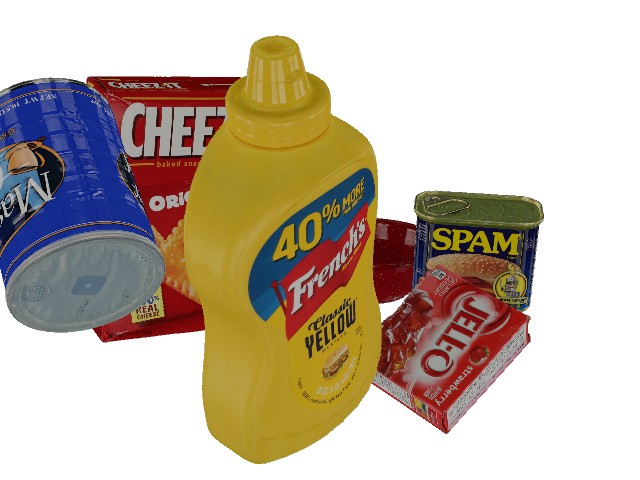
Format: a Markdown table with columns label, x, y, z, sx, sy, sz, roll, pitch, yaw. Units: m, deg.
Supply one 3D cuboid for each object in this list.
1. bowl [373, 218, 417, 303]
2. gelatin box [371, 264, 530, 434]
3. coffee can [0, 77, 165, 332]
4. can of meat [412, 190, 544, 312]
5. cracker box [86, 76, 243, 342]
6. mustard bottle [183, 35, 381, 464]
| label | x | y | z | sx | sy | sz | roll | pitch | yaw |
| --- | --- | --- | --- | --- | --- | --- | --- | --- | --- |
| bowl | 0.046 | 0.024 | 1.091 | 0.162 | 0.055 | 0.162 | 1 | 17 | -1 |
| gelatin box | 0.076 | 0.065 | 0.667 | 0.073 | 0.089 | 0.030 | 32 | -27 | 32 |
| coffee can | -0.173 | -0.024 | 0.719 | 0.102 | 0.140 | 0.103 | -17 | -32 | -11 |
| can of meat | 0.124 | 0.011 | 0.863 | 0.102 | 0.084 | 0.057 | 4 | 25 | 6 |
| cracker box | -0.114 | -0.029 | 0.911 | 0.164 | 0.214 | 0.072 | -4 | 19 | -26 |
| mustard bottle | -0.014 | 0.002 | 0.457 | 0.058 | 0.192 | 0.096 | 29 | 48 | 34 |
